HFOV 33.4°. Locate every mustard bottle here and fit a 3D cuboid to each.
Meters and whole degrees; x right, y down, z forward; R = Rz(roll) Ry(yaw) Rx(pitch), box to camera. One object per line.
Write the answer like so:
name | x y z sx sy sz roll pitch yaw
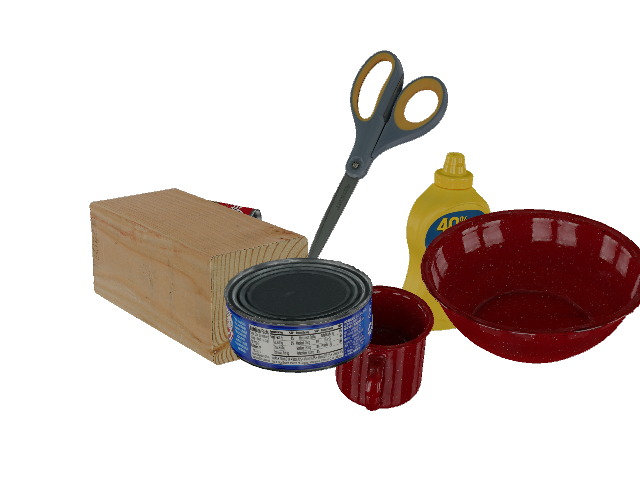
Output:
mustard bottle | 0.138 -0.001 1.152 0.096 0.192 0.058 -7 21 -24

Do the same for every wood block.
wood block | -0.107 0.023 0.897 0.090 0.090 0.206 -12 20 -36

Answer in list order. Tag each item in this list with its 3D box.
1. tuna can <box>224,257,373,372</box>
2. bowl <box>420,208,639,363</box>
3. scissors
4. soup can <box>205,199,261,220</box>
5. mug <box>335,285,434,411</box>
tuna can | -0.012 0.042 0.618 0.086 0.034 0.086 -2 23 1
bowl | 0.153 0.040 0.773 0.162 0.055 0.162 -3 32 2
scissors | 0.052 -0.068 0.925 0.096 0.202 0.016 8 -11 21
soup can | -0.121 -0.009 1.141 0.102 0.068 0.068 11 2 10
mug | 0.054 0.108 0.983 0.093 0.081 0.117 5 34 4
